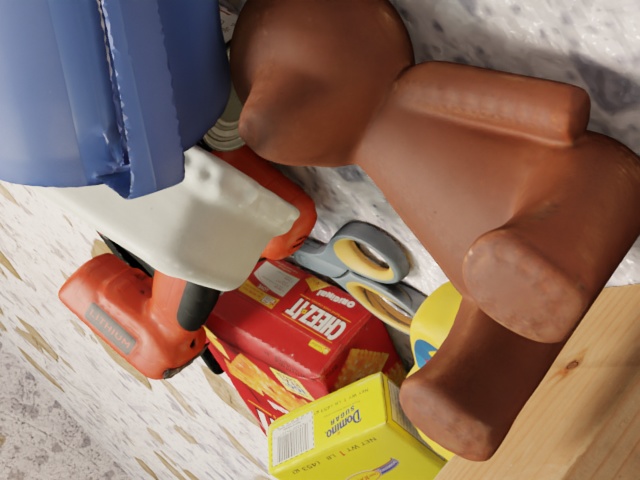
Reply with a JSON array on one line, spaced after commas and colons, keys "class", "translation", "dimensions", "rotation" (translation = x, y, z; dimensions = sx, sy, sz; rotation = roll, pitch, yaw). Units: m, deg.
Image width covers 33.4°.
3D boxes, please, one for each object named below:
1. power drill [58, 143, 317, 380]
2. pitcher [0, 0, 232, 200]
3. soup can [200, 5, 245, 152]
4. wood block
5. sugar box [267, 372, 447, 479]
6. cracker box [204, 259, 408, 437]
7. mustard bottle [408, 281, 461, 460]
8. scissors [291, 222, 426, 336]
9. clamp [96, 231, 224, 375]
[{"class": "power drill", "translation": [-0.108, -0.012, 0.685], "dimensions": [0.184, 0.057, 0.188], "rotation": [40, 131, 11]}, {"class": "pitcher", "translation": [-0.100, -0.140, 0.390], "dimensions": [0.149, 0.145, 0.243], "rotation": [15, 139, 13]}, {"class": "soup can", "translation": [-0.075, -0.096, 0.553], "dimensions": [0.102, 0.068, 0.068], "rotation": [32, 156, 28]}, {"class": "wood block", "translation": [0.104, 0.119, 0.435], "dimensions": [0.090, 0.206, 0.091], "rotation": [48, 159, -10]}, {"class": "sugar box", "translation": [0.053, 0.160, 0.718], "dimensions": [0.093, 0.048, 0.176], "rotation": [-28, 130, 24]}, {"class": "cracker box", "translation": [-0.007, 0.105, 0.804], "dimensions": [0.164, 0.072, 0.213], "rotation": [26, 153, 38]}, {"class": "mustard bottle", "translation": [0.093, 0.069, 0.570], "dimensions": [0.096, 0.058, 0.191], "rotation": [34, 157, 19]}, {"class": "scissors", "translation": [-0.004, 0.001, 0.681], "dimensions": [0.202, 0.016, 0.096], "rotation": [31, 154, 32]}, {"class": "clamp", "translation": [-0.123, 0.049, 0.962], "dimensions": [0.210, 0.036, 0.165], "rotation": [51, 158, -16]}]
